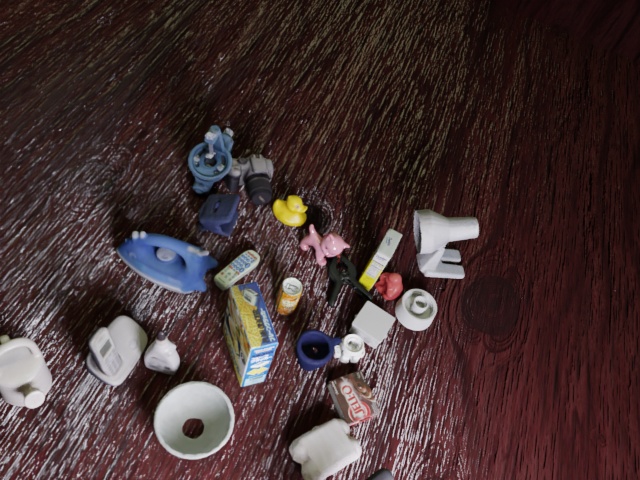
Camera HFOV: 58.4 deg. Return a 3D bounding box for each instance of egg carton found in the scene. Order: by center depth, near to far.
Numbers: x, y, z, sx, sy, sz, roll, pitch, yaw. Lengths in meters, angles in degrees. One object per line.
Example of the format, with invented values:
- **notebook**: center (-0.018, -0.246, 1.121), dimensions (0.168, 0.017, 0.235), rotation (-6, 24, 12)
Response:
- **egg carton**: center (0.012, 0.465, 1.268), dimensions (0.151, 0.069, 0.107), rotation (-22, 63, -28)

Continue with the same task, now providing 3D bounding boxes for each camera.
- **camera**: center (-0.195, -0.175, 1.654), dimensions (0.143, 0.101, 0.136), rotation (-5, 56, -19)

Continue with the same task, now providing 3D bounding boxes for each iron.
- **iron**: center (-0.389, 0.032, 1.424), dimensions (0.258, 0.141, 0.119), rotation (19, 52, -2)

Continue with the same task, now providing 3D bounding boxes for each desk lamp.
- **desk lamp**: center (0.339, 0.006, 1.600), dimensions (0.203, 0.213, 0.118), rotation (4, 54, -12)

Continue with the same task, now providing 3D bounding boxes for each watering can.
- **watering can**: center (-0.608, 0.262, 1.163), dimensions (0.172, 0.194, 0.101), rotation (32, 53, 9)

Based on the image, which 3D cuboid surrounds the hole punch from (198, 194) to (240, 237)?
- **hole punch**: center (-0.277, -0.076, 1.566), dimensions (0.101, 0.091, 0.108), rotation (16, 52, -4)

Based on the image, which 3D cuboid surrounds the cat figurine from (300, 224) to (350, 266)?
- **cat figurine**: center (0.014, 0.006, 1.570), dimensions (0.127, 0.117, 0.067), rotation (40, 55, 14)

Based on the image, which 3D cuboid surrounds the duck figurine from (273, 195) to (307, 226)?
- **duck figurine**: center (-0.082, -0.095, 1.637), dimensions (0.104, 0.086, 0.077), rotation (26, 52, 4)

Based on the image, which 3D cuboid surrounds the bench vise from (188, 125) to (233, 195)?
- **bench vise**: center (-0.304, -0.262, 1.611), dimensions (0.121, 0.219, 0.207), rotation (7, 53, -11)

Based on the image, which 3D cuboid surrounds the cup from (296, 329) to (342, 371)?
- **cup**: center (-0.009, 0.272, 1.385), dimensions (0.118, 0.095, 0.091), rotation (-15, 60, -24)

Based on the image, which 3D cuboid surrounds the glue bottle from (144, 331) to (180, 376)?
- **glue bottle**: center (-0.348, 0.243, 1.263), dimensions (0.078, 0.173, 0.037), rotation (19, 52, -1)

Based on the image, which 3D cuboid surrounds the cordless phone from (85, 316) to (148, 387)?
- **cordless phone**: center (-0.446, 0.220, 1.245), dimensions (0.094, 0.185, 0.148), rotation (22, 52, 1)

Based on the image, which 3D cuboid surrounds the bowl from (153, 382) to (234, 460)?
- **bowl**: center (-0.271, 0.396, 1.235), dimensions (0.167, 0.074, 0.167), rotation (8, 53, -10)

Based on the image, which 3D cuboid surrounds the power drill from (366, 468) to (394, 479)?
- **power drill**: center (0.040, 0.556, 1.122), dimensions (0.075, 0.208, 0.230), rotation (42, 55, 16)

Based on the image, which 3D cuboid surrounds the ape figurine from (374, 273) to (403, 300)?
- **ape figurine**: center (0.194, 0.119, 1.555), dimensions (0.076, 0.092, 0.078), rotation (16, 52, -4)
